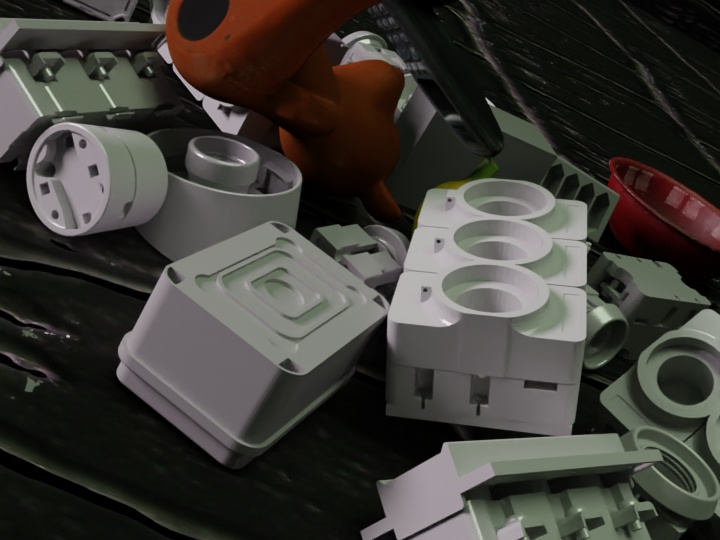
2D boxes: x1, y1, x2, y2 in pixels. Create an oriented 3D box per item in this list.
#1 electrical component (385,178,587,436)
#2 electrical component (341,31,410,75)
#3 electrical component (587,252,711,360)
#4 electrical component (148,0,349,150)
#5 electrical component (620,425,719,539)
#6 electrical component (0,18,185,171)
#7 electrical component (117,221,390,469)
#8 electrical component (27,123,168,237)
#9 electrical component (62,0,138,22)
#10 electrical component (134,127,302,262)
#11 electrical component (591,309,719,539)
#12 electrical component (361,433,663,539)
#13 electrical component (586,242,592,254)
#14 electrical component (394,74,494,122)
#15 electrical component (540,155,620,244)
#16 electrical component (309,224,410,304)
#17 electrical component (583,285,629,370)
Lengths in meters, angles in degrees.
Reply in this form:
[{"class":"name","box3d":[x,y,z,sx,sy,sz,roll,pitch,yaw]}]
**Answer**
[{"class":"electrical component","box3d":[0.069,0.012,0.555,0.089,0.061,0.150,6,29,9]},{"class":"electrical component","box3d":[0.008,-0.167,0.922,0.078,0.058,0.057,4,39,-44]},{"class":"electrical component","box3d":[0.199,0.028,0.778,0.089,0.055,0.050,7,34,-42]},{"class":"electrical component","box3d":[-0.089,-0.166,0.767,0.062,0.089,0.150,5,36,-45]},{"class":"electrical component","box3d":[0.145,0.117,0.549,0.078,0.057,0.058,42,27,22]},{"class":"electrical component","box3d":[-0.156,-0.097,0.584,0.063,0.079,0.121,57,29,7]},{"class":"electrical component","box3d":[-0.046,0.031,0.490,0.078,0.057,0.113,37,25,11]},{"class":"electrical component","box3d":[-0.130,-0.046,0.541,0.055,0.055,0.047,41,23,19]},{"class":"electrical component","box3d":[-0.181,-0.238,0.788,0.062,0.096,0.061,22,25,-19]},{"class":"electrical component","box3d":[-0.080,-0.037,0.599,0.099,0.064,0.099,14,25,-6]},{"class":"electrical component","box3d":[0.214,0.104,0.594,0.089,0.061,0.150,-36,60,-15]},{"class":"electrical component","box3d":[0.073,0.110,0.469,0.121,0.079,0.063,6,57,-43]},{"class":"electrical component","box3d":[0.099,-0.018,0.750,0.096,0.061,0.061,12,31,-21]},{"class":"electrical component","box3d":[0.063,-0.116,0.879,0.099,0.064,0.099,26,25,-13]},{"class":"electrical component","box3d":[0.160,-0.064,0.913,0.083,0.047,0.076,27,-2,-25]},{"class":"electrical component","box3d":[0.000,0.000,0.616,0.055,0.048,0.066,-13,50,-48]},{"class":"electrical component","box3d":[0.145,0.034,0.718,0.066,0.048,0.055,7,27,-43]}]
